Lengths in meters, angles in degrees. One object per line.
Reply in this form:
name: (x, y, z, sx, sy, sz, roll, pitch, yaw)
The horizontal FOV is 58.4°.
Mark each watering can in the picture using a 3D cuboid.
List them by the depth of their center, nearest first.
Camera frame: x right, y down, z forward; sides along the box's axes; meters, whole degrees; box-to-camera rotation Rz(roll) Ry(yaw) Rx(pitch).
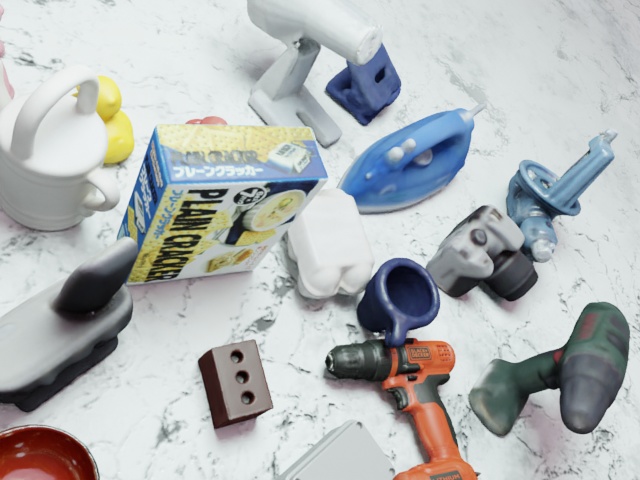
watering can: (-0.268, -0.100, 0.559, 0.173, 0.193, 0.101, 23, 54, -16)

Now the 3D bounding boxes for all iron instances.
iron: (0.137, -0.126, 0.835, 0.259, 0.141, 0.118, -31, 80, -38)

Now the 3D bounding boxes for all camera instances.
camera: (0.251, 0.029, 0.836, 0.137, 0.100, 0.143, 46, 51, 1)

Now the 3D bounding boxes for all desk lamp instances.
desk lamp: (-0.016, -0.258, 0.779, 0.203, 0.213, 0.118, 49, 51, 4)

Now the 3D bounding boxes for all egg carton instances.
egg carton: (0.007, 0.003, 0.734, 0.107, 0.069, 0.150, -5, 66, -31)

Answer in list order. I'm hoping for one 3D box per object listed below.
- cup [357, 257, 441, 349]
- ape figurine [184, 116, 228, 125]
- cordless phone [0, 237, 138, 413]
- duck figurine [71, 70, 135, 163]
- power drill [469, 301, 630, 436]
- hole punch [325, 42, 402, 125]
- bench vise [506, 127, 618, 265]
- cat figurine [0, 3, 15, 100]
cup: (0.086, 0.091, 0.711, 0.092, 0.094, 0.118, 26, 53, -14)
ape figurine: (-0.139, -0.121, 0.709, 0.076, 0.092, 0.078, 17, 56, -20)
cordless phone: (-0.228, 0.063, 0.493, 0.094, 0.184, 0.148, 44, 51, 1)
duck figurine: (-0.253, -0.148, 0.665, 0.078, 0.086, 0.104, -29, 79, -38)
power drill: (0.285, 0.171, 0.704, 0.075, 0.208, 0.230, 48, 51, 3)
hole punch: (0.082, -0.257, 0.912, 0.101, 0.091, 0.109, 41, 51, -3)
bench vise: (0.373, -0.060, 0.880, 0.122, 0.219, 0.207, 14, 57, -22)
cat figurine: (-0.377, -0.234, 0.624, 0.067, 0.117, 0.127, -12, 69, -34)
